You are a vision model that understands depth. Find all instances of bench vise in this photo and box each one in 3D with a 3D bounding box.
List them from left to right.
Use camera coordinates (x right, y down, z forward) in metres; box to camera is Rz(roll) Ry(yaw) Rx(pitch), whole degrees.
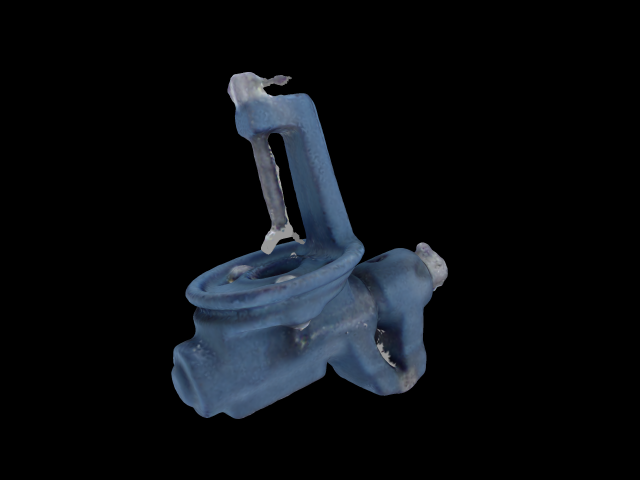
[{"bbox_3d":[-0.005,0.001,0.408,0.121,0.220,0.208,3,4,42],"label":"bench vise"}]
